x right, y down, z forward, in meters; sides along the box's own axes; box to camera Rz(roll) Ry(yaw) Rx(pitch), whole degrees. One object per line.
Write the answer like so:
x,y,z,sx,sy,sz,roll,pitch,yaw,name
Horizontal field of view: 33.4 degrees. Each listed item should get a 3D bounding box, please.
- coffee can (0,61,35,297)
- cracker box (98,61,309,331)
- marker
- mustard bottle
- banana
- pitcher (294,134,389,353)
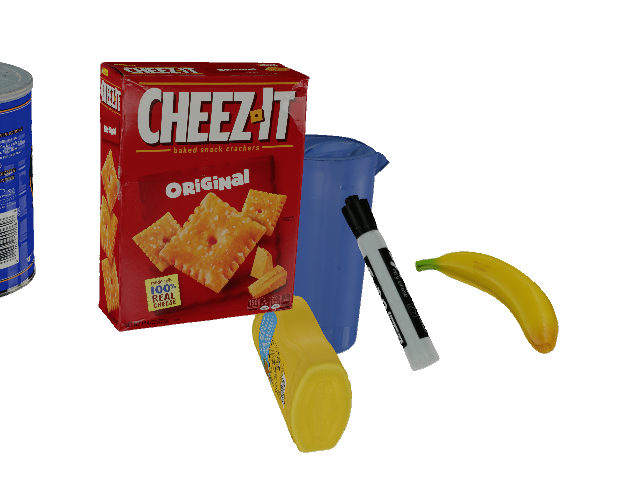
-0.244,-0.042,0.715,0.103,0.140,0.103,4,22,-2,coffee can
-0.100,-0.039,0.901,0.163,0.214,0.072,-5,20,-27,cracker box
0.043,0.025,0.685,0.020,0.121,0.020,-22,-16,-7,marker
-0.026,0.107,1.010,0.058,0.096,0.192,-5,28,-16,mustard bottle
0.180,0.054,1.061,0.069,0.037,0.198,-33,36,-18,banana
-0.017,0.005,1.217,0.149,0.243,0.144,10,18,23,pitcher
